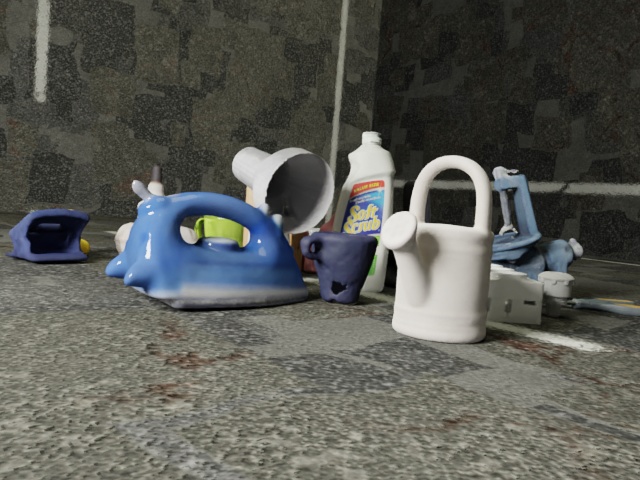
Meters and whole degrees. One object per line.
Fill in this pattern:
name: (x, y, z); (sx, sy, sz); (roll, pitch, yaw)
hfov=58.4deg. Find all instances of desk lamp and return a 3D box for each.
desk lamp: (-0.082, -0.036, 0.874); (0.118, 0.213, 0.202); (2, 4, -39)

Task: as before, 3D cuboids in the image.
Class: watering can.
watering can: (0.133, 0.006, 0.612); (0.100, 0.194, 0.173); (6, 4, 22)

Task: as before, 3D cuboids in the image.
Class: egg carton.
egg carton: (-0.307, 0.006, 1.087); (0.151, 0.069, 0.107); (3, 4, -30)

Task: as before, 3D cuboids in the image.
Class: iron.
iron: (-0.120, 0.007, 0.709); (0.259, 0.141, 0.118); (2, 4, -35)

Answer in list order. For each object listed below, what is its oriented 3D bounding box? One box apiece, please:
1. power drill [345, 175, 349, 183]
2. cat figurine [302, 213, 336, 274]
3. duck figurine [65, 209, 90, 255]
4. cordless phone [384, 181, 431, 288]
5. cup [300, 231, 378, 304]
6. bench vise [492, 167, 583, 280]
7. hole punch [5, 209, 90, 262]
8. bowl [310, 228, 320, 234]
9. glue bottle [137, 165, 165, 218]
power drill: (0.108, -0.049, 1.397); (0.075, 0.208, 0.230); (6, 4, 22)
cat figurine: (0.010, 0.004, 1.132); (0.128, 0.118, 0.067); (1, 5, -43)
duck figurine: (-0.470, -0.014, 1.071); (0.078, 0.086, 0.104); (2, 4, -32)
cordless phone: (0.139, -0.013, 1.018); (0.147, 0.185, 0.094); (8, 5, 43)
cup: (0.020, 0.038, 0.765); (0.118, 0.095, 0.091); (1, 5, -42)
bench vise: (0.351, -0.013, 1.001); (0.208, 0.220, 0.121); (3, 4, -27)
hole punch: (-0.457, -0.009, 0.963); (0.100, 0.091, 0.109); (7, 4, 38)
bowl: (0.002, 0.009, 1.396); (0.167, 0.075, 0.167); (5, 3, 0)
glue bottle: (-0.269, -0.034, 0.926); (0.077, 0.173, 0.037); (7, 4, 35)
